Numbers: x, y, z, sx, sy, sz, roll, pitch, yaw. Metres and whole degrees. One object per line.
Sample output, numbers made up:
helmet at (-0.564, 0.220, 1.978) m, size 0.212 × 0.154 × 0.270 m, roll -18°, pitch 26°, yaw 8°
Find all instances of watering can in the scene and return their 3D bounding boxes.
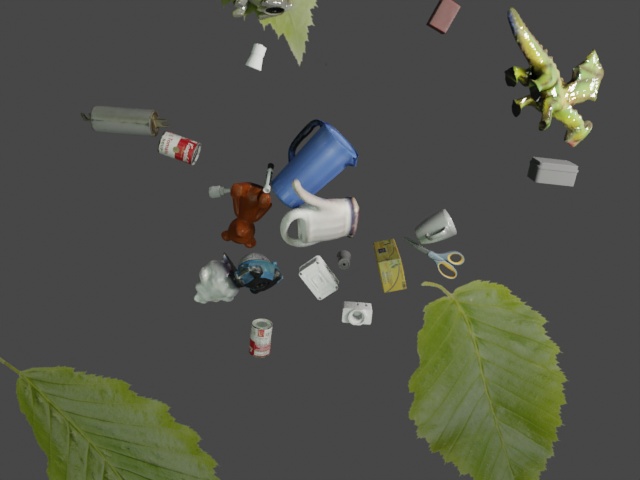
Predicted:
watering can at (0.004, -0.071, 1.413) m, size 0.225 × 0.340 × 0.106 m, roll -10°, pitch 64°, yaw -13°

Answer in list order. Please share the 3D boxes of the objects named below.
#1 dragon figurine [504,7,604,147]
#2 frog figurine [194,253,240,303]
dragon figurine at (0.638, -0.436, 1.375) m, size 0.243 × 0.123 × 0.405 m, roll -19°, pitch 108°, yaw -11°
frog figurine at (-0.319, 0.136, 1.550) m, size 0.159 × 0.125 × 0.135 m, roll -35°, pitch 123°, yaw 0°
